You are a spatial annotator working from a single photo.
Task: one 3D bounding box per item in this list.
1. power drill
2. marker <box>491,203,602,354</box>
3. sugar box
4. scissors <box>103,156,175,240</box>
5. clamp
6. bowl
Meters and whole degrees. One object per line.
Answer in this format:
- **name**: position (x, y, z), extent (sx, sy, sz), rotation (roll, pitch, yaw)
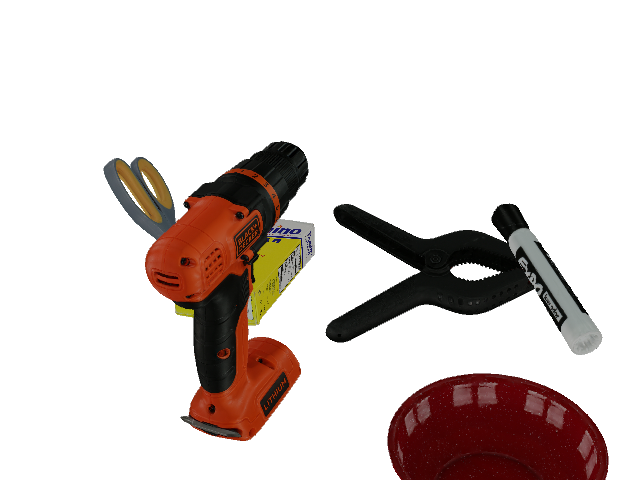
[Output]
- **power drill**: position (-0.056, 0.037, 0.788), extent (0.057, 0.188, 0.184), rotation (11, 34, 26)
- **marker**: position (0.131, 0.019, 0.633), extent (0.020, 0.020, 0.121), rotation (0, 40, -20)
- **sugar box**: position (-0.077, 0.027, 1.142), extent (0.093, 0.048, 0.176), rotation (7, 29, 17)
- **scissors**: position (-0.126, 0.003, 0.965), extent (0.016, 0.201, 0.096), rotation (-29, 22, 17)
- **clamp**: position (0.104, 0.037, 1.016), extent (0.210, 0.164, 0.036), rotation (6, -40, 9)
- **bowl**: position (0.130, 0.171, 0.802), extent (0.162, 0.055, 0.162), rotation (-1, 34, 0)
